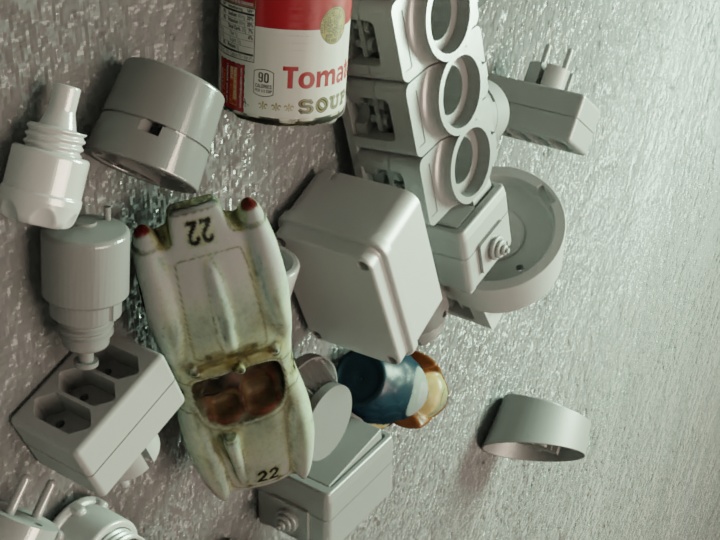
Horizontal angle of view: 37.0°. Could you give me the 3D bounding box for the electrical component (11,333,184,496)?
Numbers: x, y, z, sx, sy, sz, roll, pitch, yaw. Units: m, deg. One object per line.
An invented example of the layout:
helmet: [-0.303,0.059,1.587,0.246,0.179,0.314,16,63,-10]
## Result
electrical component: [-0.125,0.082,0.547,0.065,0.047,0.076,-52,146,-31]

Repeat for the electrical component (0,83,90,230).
electrical component: [-0.134,-0.050,0.466,0.035,0.035,0.061,8,97,-61]

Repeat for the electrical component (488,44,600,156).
electrical component: [0.144,-0.139,0.840,0.047,0.083,0.075,18,91,-61]

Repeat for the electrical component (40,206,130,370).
electrical component: [-0.129,0.010,0.505,0.040,0.040,0.078,-27,129,-52]

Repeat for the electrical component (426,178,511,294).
electrical component: [0.060,-0.032,0.746,0.061,0.096,0.061,-48,140,-35]

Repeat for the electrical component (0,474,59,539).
electrical component: [-0.168,0.135,0.509,0.077,0.043,0.079,37,74,-60]

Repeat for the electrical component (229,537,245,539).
electrical component: [-0.032,0.239,0.742,0.186,0.105,0.060,36,76,-60]

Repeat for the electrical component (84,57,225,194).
electrical component: [-0.095,-0.068,0.504,0.055,0.055,0.047,32,75,-61]

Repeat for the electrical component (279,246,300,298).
electrical component: [-0.060,0.022,0.632,0.044,0.044,0.065,-33,139,-48]

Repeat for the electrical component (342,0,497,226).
electrical component: [0.038,-0.115,0.675,0.089,0.062,0.150,-45,136,-38]

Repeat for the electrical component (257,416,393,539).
electrical component: [-0.027,0.143,0.737,0.096,0.062,0.061,-35,136,-47]

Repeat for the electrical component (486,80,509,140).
electrical component: [0.076,-0.111,0.770,0.047,0.055,0.055,-23,126,-58]

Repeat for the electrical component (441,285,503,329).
electrical component: [0.108,-0.003,0.888,0.089,0.056,0.050,-60,149,-19]

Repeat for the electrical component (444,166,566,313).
electrical component: [0.105,-0.018,0.827,0.108,0.108,0.060,-60,155,-19]

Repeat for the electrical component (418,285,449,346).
electrical component: [0.043,0.025,0.807,0.043,0.043,0.081,-61,150,-18]

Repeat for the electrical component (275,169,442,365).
electrical component: [0.000,0.000,0.682,0.057,0.078,0.113,-56,148,-30]

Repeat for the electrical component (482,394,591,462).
electrical component: [0.178,0.163,1.072,0.099,0.099,0.064,44,62,-59]

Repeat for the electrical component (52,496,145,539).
electrical component: [-0.132,0.150,0.562,0.048,0.062,0.048,-37,137,-45]

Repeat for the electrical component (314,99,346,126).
electrical component: [-0.026,-0.115,0.612,0.035,0.035,0.061,-38,135,-45]
